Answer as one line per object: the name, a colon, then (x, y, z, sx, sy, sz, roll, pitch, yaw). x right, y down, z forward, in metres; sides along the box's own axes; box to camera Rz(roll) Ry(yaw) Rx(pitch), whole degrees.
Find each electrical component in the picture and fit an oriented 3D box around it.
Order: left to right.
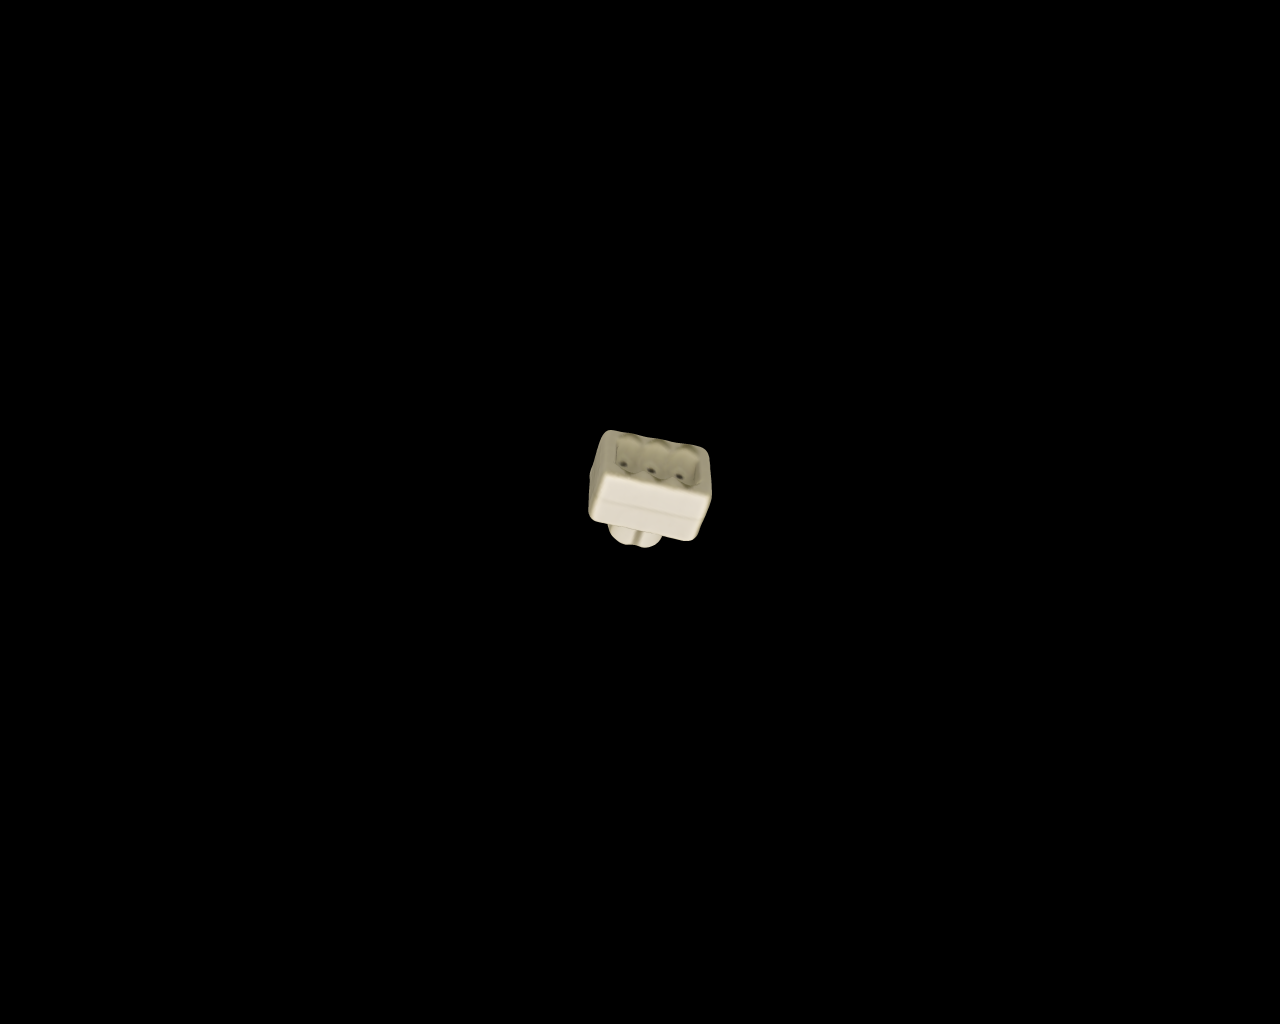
electrical component: (0.001, -0.003, 0.650, 0.066, 0.076, 0.047, 12, 40, -10)
